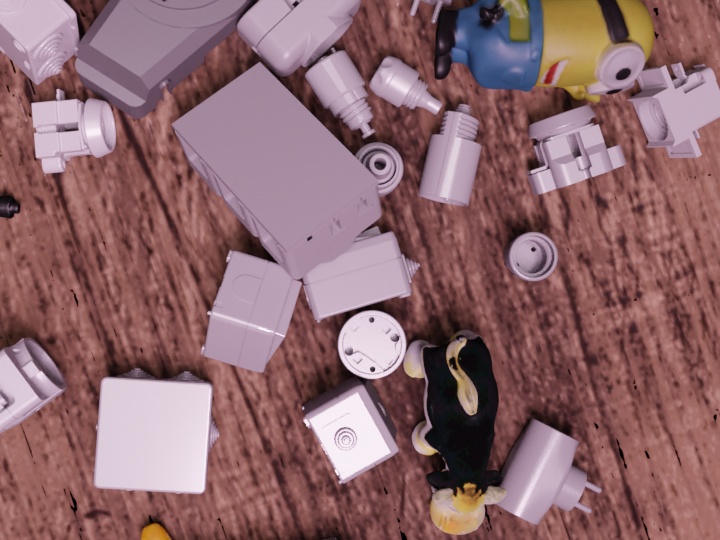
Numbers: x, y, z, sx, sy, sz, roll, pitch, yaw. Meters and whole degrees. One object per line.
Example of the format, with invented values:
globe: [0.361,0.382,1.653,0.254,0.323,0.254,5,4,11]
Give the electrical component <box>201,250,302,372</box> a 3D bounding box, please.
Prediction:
electrical component: [-0.087,0.038,0.861,0.061,0.096,0.061,17,60,-3]

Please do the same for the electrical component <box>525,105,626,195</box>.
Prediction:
electrical component: [0.173,-0.101,0.892,0.078,0.058,0.057,-19,93,-3]

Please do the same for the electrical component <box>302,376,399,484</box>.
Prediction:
electrical component: [-0.005,0.125,0.859,0.061,0.096,0.061,-29,91,-4]

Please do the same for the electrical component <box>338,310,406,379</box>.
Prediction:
electrical component: [0.009,0.060,0.885,0.055,0.047,0.055,0,90,-3]

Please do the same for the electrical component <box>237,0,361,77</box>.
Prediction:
electrical component: [-0.046,-0.207,0.882,0.095,0.054,0.059,-44,92,-3]

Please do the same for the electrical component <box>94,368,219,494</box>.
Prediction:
electrical component: [-0.165,0.131,0.874,0.100,0.048,0.099,4,89,-3]

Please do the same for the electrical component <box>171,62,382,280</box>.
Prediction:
electrical component: [-0.064,-0.076,0.845,0.089,0.061,0.150,-38,66,-12]

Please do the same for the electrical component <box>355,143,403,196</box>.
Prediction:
electrical component: [0.014,-0.083,0.880,0.043,0.062,0.043,0,89,-3]

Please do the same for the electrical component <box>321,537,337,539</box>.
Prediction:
electrical component: [-0.076,0.276,0.852,0.150,0.062,0.089,-8,90,-18]

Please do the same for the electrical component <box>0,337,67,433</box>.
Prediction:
electrical component: [-0.271,0.090,0.848,0.056,0.089,0.050,-36,91,-3]

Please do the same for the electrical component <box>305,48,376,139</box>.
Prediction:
electrical component: [-0.013,-0.145,0.890,0.040,0.040,0.078,-32,91,-3]

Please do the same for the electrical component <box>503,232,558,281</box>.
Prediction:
electrical component: [0.140,-0.011,0.894,0.040,0.046,0.040,0,89,-3]

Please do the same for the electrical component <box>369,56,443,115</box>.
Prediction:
electrical component: [0.040,-0.150,0.896,0.061,0.035,0.035,31,88,-5]

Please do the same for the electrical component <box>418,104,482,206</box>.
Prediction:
electrical component: [0.078,-0.097,0.893,0.043,0.043,0.081,13,89,-3]

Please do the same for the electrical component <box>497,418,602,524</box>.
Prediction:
electrical component: [0.162,0.175,0.894,0.079,0.043,0.077,27,88,-2]

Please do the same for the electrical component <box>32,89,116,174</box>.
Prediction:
electrical component: [-0.232,-0.114,0.876,0.055,0.048,0.066,-5,89,4]

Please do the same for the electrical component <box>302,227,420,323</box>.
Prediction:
electrical component: [0.000,0.000,0.878,0.096,0.062,0.061,-16,90,-3]

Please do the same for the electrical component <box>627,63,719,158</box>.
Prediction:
electrical component: [0.268,-0.137,0.899,0.064,0.042,0.081,-28,102,-11]

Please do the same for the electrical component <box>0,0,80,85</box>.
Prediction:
electrical component: [-0.270,-0.202,0.849,0.099,0.100,0.048,45,75,-2]

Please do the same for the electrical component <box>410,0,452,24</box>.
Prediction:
electrical component: [0.064,-0.245,0.893,0.077,0.044,0.079,19,89,-3]
